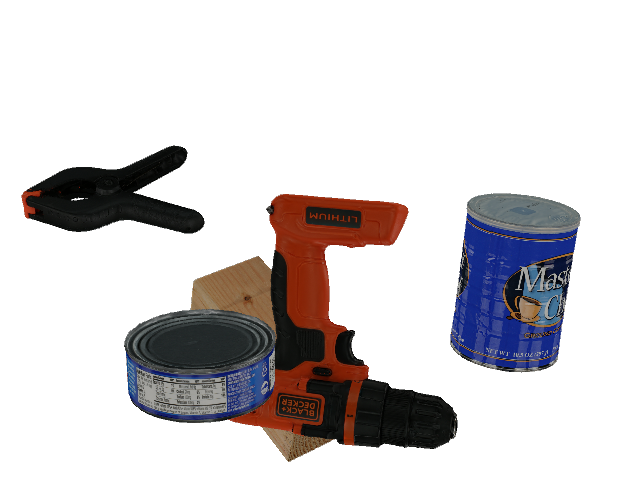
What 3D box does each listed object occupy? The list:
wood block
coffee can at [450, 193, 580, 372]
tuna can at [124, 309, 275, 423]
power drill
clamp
[{"bbox_3d":[-0.051,0.125,1.163,0.090,0.090,0.206,-21,51,-29],"label":"wood block"},{"bbox_3d":[0.179,0.037,0.993,0.103,0.140,0.103,4,19,-2],"label":"coffee can"},{"bbox_3d":[-0.068,0.071,0.611,0.086,0.034,0.086,0,19,0],"label":"tuna can"},{"bbox_3d":[0.020,0.062,0.816,0.184,0.187,0.057,6,-1,9],"label":"power drill"},{"bbox_3d":[-0.199,-0.050,1.039,0.171,0.039,0.120,1,36,-8],"label":"clamp"}]
